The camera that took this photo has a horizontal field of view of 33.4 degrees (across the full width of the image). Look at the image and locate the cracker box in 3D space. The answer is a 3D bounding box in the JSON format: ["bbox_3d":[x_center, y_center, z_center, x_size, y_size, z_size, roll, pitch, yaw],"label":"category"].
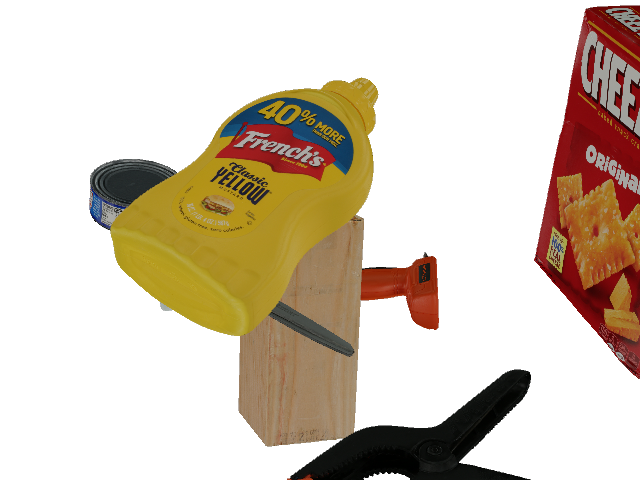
[{"bbox_3d":[0.228,-0.035,0.744,0.072,0.214,0.164,-6,33,-15],"label":"cracker box"}]

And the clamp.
[{"bbox_3d":[0.079,0.149,0.723,0.210,0.036,0.164,-6,28,-4],"label":"clamp"}]

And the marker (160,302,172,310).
[{"bbox_3d":[-0.176,0.021,1.184,0.020,0.121,0.020,-4,25,2],"label":"marker"}]

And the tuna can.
[{"bbox_3d":[-0.167,-0.039,0.973,0.086,0.034,0.086,7,32,-5],"label":"tuna can"}]

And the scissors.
[{"bbox_3d":[-0.046,0.030,0.795,0.202,0.016,0.096,17,33,23],"label":"scissors"}]

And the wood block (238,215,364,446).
[{"bbox_3d":[-0.020,0.074,0.988,0.090,0.206,0.091,-2,13,-20],"label":"wood block"}]

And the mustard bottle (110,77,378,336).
[{"bbox_3d":[-0.025,-0.035,0.618,0.096,0.058,0.191,27,54,23],"label":"mustard bottle"}]

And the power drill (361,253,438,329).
[{"bbox_3d":[0.043,0.068,1.238,0.188,0.057,0.184,0,27,6],"label":"power drill"}]
